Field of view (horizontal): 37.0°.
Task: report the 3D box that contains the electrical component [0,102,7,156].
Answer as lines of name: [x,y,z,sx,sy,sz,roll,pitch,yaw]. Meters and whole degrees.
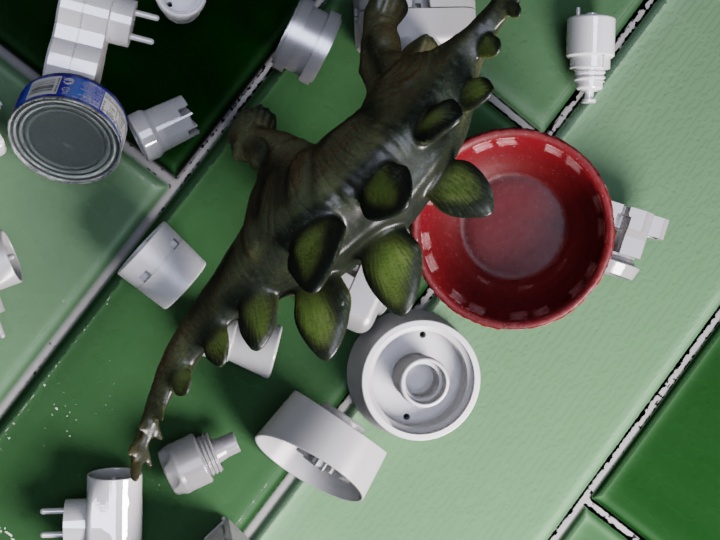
electrical component: [-0.315,-0.101,0.819,0.096,0.061,0.061,-34,98,-14]

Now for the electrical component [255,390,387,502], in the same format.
electrical component: [-0.030,0.142,0.858,0.099,0.099,0.064,36,81,-9]

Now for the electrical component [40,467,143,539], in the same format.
electrical component: [-0.214,0.200,0.856,0.079,0.043,0.077,0,93,-9]

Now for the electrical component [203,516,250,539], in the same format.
electrical component: [-0.106,0.248,0.849,0.062,0.096,0.061,-43,99,-5]

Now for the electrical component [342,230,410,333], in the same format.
electrical component: [0.000,0.000,0.875,0.059,0.054,0.095,24,89,-10]

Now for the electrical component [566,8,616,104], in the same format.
electrical component: [0.194,-0.180,0.904,0.040,0.040,0.078,1,93,-9]

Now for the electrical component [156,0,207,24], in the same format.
electrical component: [-0.141,-0.214,0.845,0.040,0.046,0.040,0,93,-9]

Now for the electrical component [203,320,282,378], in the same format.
electrical component: [-0.099,0.059,0.869,0.065,0.044,0.044,15,90,-5]

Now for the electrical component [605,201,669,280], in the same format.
electrical component: [0.212,-0.026,0.905,0.078,0.058,0.057,17,92,4]

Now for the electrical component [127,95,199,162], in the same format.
electrical component: [-0.156,-0.113,0.852,0.046,0.040,0.040,-28,97,-12]

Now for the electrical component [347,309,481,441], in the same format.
electrical component: [0.047,0.088,0.883,0.108,0.060,0.108,0,93,-10]

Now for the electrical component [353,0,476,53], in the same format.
electrical component: [0.044,-0.201,0.872,0.095,0.054,0.059,-3,93,-9]

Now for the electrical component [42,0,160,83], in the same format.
electrical component: [-0.194,-0.195,0.834,0.074,0.052,0.138,13,91,-10]

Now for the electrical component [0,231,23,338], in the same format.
electrical component: [-0.300,0.019,0.832,0.077,0.043,0.079,-20,96,-7]

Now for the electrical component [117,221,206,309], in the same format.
electrical component: [-0.156,-0.003,0.850,0.047,0.055,0.055,42,86,-12]

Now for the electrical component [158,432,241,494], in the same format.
electrical component: [-0.128,0.151,0.867,0.062,0.043,0.043,-24,96,-8]
